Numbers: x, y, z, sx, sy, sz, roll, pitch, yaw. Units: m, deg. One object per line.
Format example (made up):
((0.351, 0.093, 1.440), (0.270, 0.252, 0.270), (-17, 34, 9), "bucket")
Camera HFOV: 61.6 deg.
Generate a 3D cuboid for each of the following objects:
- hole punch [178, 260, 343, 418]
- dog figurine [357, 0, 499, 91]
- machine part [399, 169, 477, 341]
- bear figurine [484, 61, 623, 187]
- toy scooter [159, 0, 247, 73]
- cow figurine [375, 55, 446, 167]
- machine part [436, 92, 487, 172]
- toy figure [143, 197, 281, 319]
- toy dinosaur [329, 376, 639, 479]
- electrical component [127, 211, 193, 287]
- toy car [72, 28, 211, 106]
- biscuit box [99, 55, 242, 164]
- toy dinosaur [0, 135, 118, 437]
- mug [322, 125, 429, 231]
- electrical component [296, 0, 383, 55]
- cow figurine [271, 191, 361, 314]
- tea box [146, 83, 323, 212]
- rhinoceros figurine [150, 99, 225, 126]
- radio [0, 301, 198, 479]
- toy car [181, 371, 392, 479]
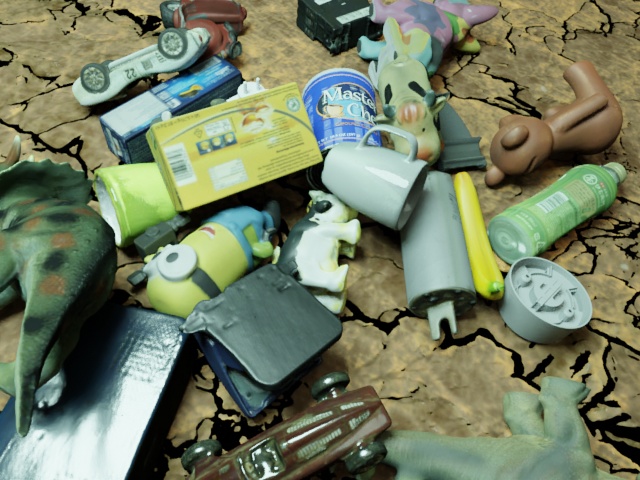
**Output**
((-0.055, 0.098, 0.538), (0.142, 0.092, 0.116), (-32, 65, -33), "hole punch")
((0.183, -0.313, 0.849), (0.219, 0.108, 0.192), (-9, 56, -15), "dog figurine")
((0.135, 0.003, 0.640), (0.079, 0.079, 0.243), (3, 55, -4), "machine part")
((0.309, -0.156, 0.749), (0.196, 0.120, 0.132), (-14, 54, -9), "bear figurine")
((-0.169, -0.324, 0.836), (0.135, 0.075, 0.184), (-12, 53, -15), "toy scooter")
((0.118, -0.166, 0.693), (0.086, 0.127, 0.195), (-13, 49, 14), "cow figurine")
((0.183, -0.156, 0.780), (0.084, 0.039, 0.139), (-11, 59, -7), "machine part")
((-0.110, 0.018, 0.594), (0.180, 0.082, 0.089), (-40, 99, -43), "toy figure")
((0.205, 0.228, 0.479), (0.472, 0.105, 0.198), (13, 59, 16), "toy dinosaur")
((-0.181, 0.011, 0.606), (0.021, 0.063, 0.094), (33, 59, 30), "electrical component")
((-0.241, -0.238, 0.733), (0.202, 0.056, 0.073), (-20, 20, 7), "toy car")
((-0.196, -0.179, 0.738), (0.059, 0.062, 0.203), (38, 60, 20), "biscuit box")
((-0.260, 0.013, 0.500), (0.405, 0.131, 0.192), (23, 65, 39), "toy dinosaur")
((0.059, -0.076, 0.598), (0.107, 0.109, 0.081), (23, 43, 17), "mug")
((0.028, -0.380, 0.905), (0.115, 0.058, 0.134), (-25, 62, -24), "electrical component")
((-0.001, -0.002, 0.638), (0.098, 0.068, 0.167), (9, 54, 7), "cow figurine")
((-0.094, -0.103, 0.601), (0.170, 0.068, 0.098), (-21, 99, -22), "tea box")
((-0.117, -0.130, 0.684), (0.190, 0.073, 0.112), (0, 31, -9), "rhinoceros figurine")
((-0.213, 0.171, 0.491), (0.131, 0.073, 0.229), (14, 54, 4), "radio")
((-0.034, 0.192, 0.480), (0.202, 0.053, 0.089), (-28, 55, -1), "toy car")
